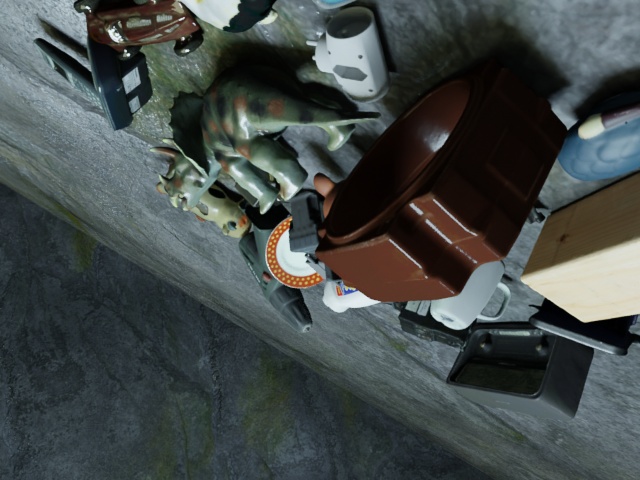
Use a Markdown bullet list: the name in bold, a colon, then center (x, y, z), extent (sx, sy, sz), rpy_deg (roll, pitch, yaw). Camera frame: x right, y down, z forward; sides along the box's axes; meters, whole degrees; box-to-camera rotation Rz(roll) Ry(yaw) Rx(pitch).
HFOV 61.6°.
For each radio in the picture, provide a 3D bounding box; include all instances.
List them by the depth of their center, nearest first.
- **radio**: center (0.319, 0.205, 0.875), extent (0.073, 0.131, 0.230), rpy_deg (36, 160, -15)

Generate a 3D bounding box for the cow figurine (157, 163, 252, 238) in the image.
- **cow figurine**: center (-0.212, -0.075, 1.042), extent (0.194, 0.085, 0.127), rpy_deg (39, 165, -21)

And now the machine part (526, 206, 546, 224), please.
- **machine part**: center (0.177, -0.046, 0.613), extent (0.139, 0.039, 0.084), rpy_deg (6, 157, 47)

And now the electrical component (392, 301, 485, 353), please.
- **electrical component**: center (0.182, 0.097, 0.835), extent (0.134, 0.115, 0.058), rpy_deg (20, 154, 27)

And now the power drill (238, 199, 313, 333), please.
- **power drill**: center (-0.077, 0.030, 0.959), extent (0.232, 0.086, 0.207), rpy_deg (49, 157, 39)

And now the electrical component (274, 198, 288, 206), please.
- **electrical component**: center (-0.082, -0.085, 0.888), extent (0.094, 0.021, 0.063), rpy_deg (9, 135, 46)

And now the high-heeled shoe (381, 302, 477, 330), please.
- **high-heeled shoe**: center (0.160, 0.081, 0.951), extent (0.249, 0.145, 0.086), rpy_deg (48, 136, 36)

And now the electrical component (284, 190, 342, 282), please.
- **electrical component**: center (-0.001, -0.002, 0.701), extent (0.048, 0.119, 0.075), rpy_deg (-13, 174, 34)

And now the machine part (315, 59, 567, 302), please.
- **machine part**: center (0.095, -0.049, 0.477), extent (0.087, 0.201, 0.201), rpy_deg (38, 160, -14)

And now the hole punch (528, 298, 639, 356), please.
- **hole punch**: center (0.323, 0.073, 0.644), extent (0.142, 0.092, 0.115), rpy_deg (15, -175, 30)

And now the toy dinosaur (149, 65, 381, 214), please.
- **toy dinosaur**: center (-0.088, -0.142, 0.657), extent (0.192, 0.131, 0.405), rpy_deg (39, 152, -14)

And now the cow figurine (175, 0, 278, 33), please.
- **cow figurine**: center (-0.060, -0.230, 0.459), extent (0.098, 0.068, 0.167), rpy_deg (35, 164, -30)

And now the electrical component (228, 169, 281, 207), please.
- **electrical component**: center (-0.102, -0.096, 0.836), extent (0.102, 0.078, 0.045), rpy_deg (51, -154, 13)

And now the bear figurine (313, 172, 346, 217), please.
- **bear figurine**: center (0.080, -0.019, 0.672), extent (0.120, 0.132, 0.195), rpy_deg (43, 165, 46)

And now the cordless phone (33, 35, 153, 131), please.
- **cordless phone**: center (-0.348, -0.259, 0.788), extent (0.184, 0.089, 0.146), rpy_deg (35, 161, 0)

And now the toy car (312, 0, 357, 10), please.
- **toy car**: center (-0.003, -0.234, 0.323), extent (0.103, 0.109, 0.161), rpy_deg (39, 160, 38)

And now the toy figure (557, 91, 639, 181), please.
- **toy figure**: center (0.240, -0.088, 0.385), extent (0.058, 0.064, 0.154), rpy_deg (68, 155, 7)

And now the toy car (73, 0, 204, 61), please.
- **toy car**: center (-0.223, -0.260, 0.649), extent (0.202, 0.053, 0.089), rpy_deg (16, 152, 39)

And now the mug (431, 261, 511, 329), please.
- **mug**: center (0.209, 0.076, 0.755), extent (0.109, 0.107, 0.081), rpy_deg (36, 161, -7)
